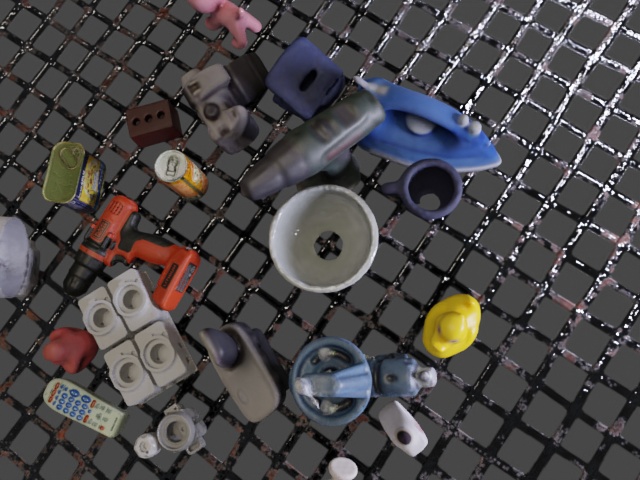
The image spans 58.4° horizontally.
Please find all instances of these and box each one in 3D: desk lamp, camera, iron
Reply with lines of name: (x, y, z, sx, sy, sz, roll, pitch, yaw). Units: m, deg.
desk lamp: (-0.521, 0.033, 0.873, 0.203, 0.213, 0.118, -1, 79, 7)
camera: (-0.143, -0.240, 0.939, 0.137, 0.101, 0.143, -33, 77, 0)
iron: (0.161, -0.182, 0.871, 0.258, 0.141, 0.119, 20, 82, 10)

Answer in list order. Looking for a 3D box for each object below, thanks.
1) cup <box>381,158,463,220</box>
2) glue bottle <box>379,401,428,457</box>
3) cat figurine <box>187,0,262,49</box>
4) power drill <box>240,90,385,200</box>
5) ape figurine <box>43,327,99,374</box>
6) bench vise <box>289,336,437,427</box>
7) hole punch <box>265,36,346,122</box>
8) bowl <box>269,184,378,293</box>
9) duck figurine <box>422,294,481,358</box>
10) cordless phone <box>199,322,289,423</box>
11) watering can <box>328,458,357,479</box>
cup: (0.153, -0.067, 0.873, 0.117, 0.095, 0.092, 0, 79, 7)
glue bottle: (0.114, 0.260, 0.774, 0.037, 0.173, 0.078, -44, 77, -3)
cat figurine: (-0.172, -0.399, 0.965, 0.127, 0.118, 0.067, 34, 85, 12)
power drill: (-0.002, -0.114, 0.843, 0.229, 0.208, 0.075, -41, 77, -2)
ape figurine: (-0.396, 0.171, 0.894, 0.076, 0.092, 0.078, -14, 78, 4)
bench vise: (0.046, 0.178, 0.774, 0.207, 0.220, 0.121, -21, 77, 2)
hole punch: (-0.021, -0.259, 0.933, 0.101, 0.091, 0.109, 35, 85, 12)
bowl: (0.008, 0.003, 0.887, 0.167, 0.075, 0.167, -1, 79, 7)
duck figurine: (0.194, 0.124, 0.836, 0.077, 0.086, 0.104, 38, 86, 12)
cordless phone: (-0.117, 0.187, 0.810, 0.094, 0.185, 0.147, -37, 77, -1)
watering can: (0.008, 0.378, 0.753, 0.101, 0.194, 0.173, -7, 78, 6)
